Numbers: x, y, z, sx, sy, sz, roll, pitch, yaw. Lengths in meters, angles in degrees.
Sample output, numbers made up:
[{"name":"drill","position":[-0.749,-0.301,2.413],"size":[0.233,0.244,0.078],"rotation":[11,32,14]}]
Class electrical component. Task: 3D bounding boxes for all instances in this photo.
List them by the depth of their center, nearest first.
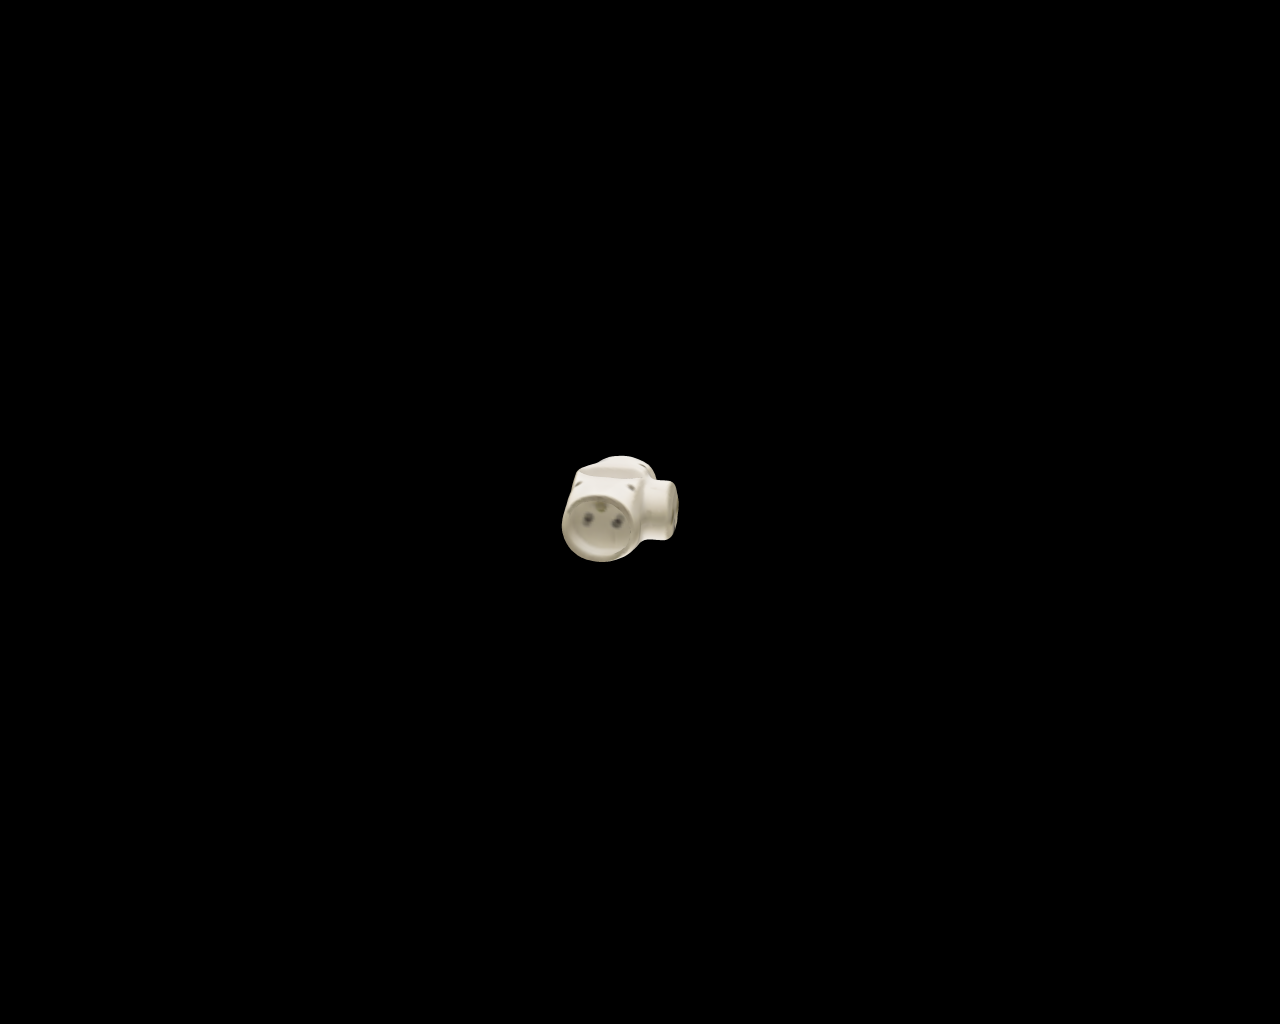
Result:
[{"name":"electrical component","position":[0.001,-0.003,0.650],"size":[0.079,0.043,0.077],"rotation":[4,21,11]}]
